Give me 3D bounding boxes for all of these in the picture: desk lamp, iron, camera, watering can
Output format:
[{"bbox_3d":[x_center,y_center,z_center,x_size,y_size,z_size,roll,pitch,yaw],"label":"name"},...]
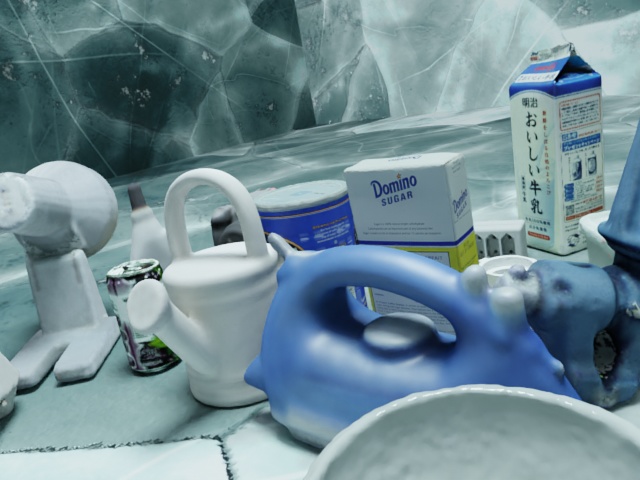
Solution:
[{"bbox_3d":[-0.293,0.022,0.637,0.118,0.214,0.203,-11,16,-3],"label":"desk lamp"},{"bbox_3d":[0.061,0.066,0.390,0.257,0.141,0.119,3,20,38],"label":"iron"},{"bbox_3d":[-0.111,-0.017,0.865,0.142,0.101,0.137,-4,17,22],"label":"camera"},{"bbox_3d":[-0.084,0.037,0.487,0.100,0.194,0.173,-8,16,9],"label":"watering can"}]

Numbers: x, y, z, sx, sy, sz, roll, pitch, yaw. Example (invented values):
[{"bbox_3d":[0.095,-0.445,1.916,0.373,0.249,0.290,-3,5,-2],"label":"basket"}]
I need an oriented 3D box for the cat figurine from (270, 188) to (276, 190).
[{"bbox_3d":[-0.039,-0.019,0.798,0.067,0.118,0.128,-2,18,26],"label":"cat figurine"}]

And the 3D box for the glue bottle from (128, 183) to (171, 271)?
[{"bbox_3d":[-0.188,0.020,0.650,0.078,0.173,0.037,-18,18,-26],"label":"glue bottle"}]

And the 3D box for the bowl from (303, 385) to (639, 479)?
[{"bbox_3d":[0.075,0.138,0.252,0.167,0.075,0.167,-9,16,3],"label":"bowl"}]

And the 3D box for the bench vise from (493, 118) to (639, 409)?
[{"bbox_3d":[0.224,-0.003,0.383,0.208,0.220,0.121,-17,17,-22],"label":"bench vise"}]

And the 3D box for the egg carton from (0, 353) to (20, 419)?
[{"bbox_3d":[-0.323,0.148,0.478,0.107,0.069,0.150,-12,16,-6],"label":"egg carton"}]
